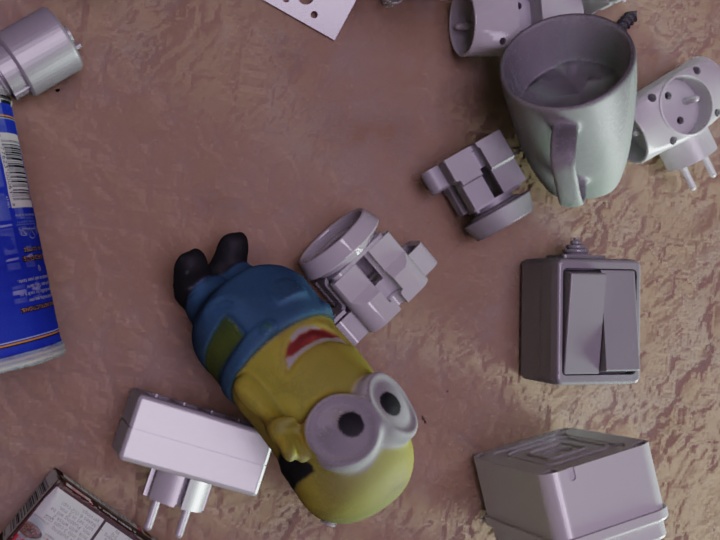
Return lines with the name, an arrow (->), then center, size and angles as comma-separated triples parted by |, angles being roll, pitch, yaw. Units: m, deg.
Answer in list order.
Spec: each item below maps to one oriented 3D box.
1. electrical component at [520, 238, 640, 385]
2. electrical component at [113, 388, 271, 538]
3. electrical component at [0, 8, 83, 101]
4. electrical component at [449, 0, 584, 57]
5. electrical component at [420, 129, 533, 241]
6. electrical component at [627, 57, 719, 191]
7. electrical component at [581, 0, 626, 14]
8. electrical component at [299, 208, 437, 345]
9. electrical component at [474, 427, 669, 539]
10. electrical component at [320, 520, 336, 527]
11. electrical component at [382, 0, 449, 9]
electrical component -> 0.145, 0.026, 0.703 | 0.062, 0.061, 0.096 | 1, 89, -18
electrical component -> -0.104, 0.118, 0.631 | 0.083, 0.047, 0.075 | 19, 84, -17
electrical component -> -0.195, -0.116, 0.608 | 0.078, 0.040, 0.040 | -35, 100, -15
electrical component -> 0.100, -0.179, 0.700 | 0.077, 0.043, 0.079 | -5, 90, -18
electrical component -> 0.080, -0.052, 0.692 | 0.066, 0.048, 0.055 | -30, 91, -15
electrical component -> 0.219, -0.094, 0.737 | 0.077, 0.044, 0.079 | -31, 99, -15
electrical component -> 0.172, -0.222, 0.714 | 0.096, 0.062, 0.061 | -43, 101, -13
electrical component -> 0.000, 0.000, 0.660 | 0.078, 0.058, 0.057 | -44, 104, -13
electrical component -> 0.129, 0.139, 0.670 | 0.078, 0.113, 0.057 | -13, 90, -17
electrical component -> -0.007, 0.118, 0.664 | 0.043, 0.043, 0.081 | 21, 83, -16
electrical component -> 0.046, -0.200, 0.643 | 0.079, 0.121, 0.063 | -11, 96, -18
